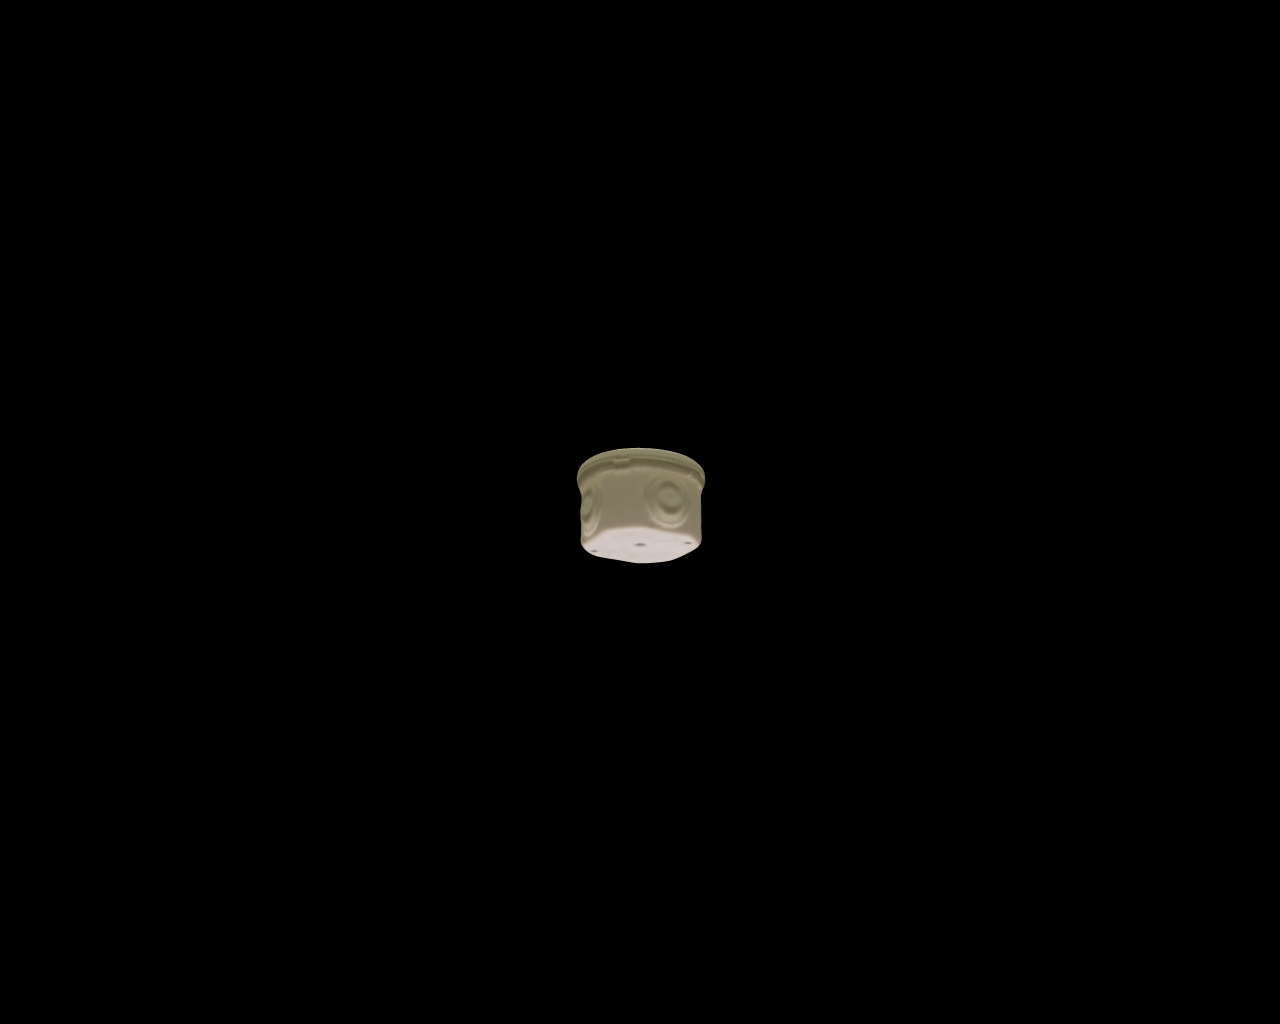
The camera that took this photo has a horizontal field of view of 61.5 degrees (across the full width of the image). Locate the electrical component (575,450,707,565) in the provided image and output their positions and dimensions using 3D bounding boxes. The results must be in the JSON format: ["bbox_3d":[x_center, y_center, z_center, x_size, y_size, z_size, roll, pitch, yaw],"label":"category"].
[{"bbox_3d":[0.001,-0.003,0.650,0.080,0.051,0.080,0,-20,0],"label":"electrical component"}]
